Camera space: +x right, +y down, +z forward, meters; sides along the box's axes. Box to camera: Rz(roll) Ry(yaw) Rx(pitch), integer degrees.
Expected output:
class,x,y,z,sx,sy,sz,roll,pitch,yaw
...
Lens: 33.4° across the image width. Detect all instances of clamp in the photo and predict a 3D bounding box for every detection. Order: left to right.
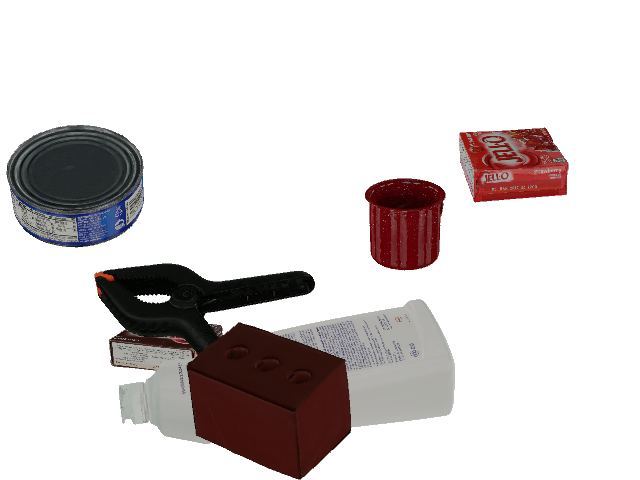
class,x,y,z,sx,sy,sz,roll,pitch,yaw
clamp,-0.126,0.071,1.019,0.210,0.036,0.164,9,38,13

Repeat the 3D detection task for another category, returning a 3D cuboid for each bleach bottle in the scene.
class,x,y,z,sx,sy,sz,roll,pitch,yaw
bleach bottle,-0.029,0.106,0.828,0.250,0.068,0.102,-6,29,-9

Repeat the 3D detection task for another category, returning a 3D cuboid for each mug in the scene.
class,x,y,z,sx,sy,sz,roll,pitch,yaw
mug,0.106,-0.022,1.255,0.093,0.081,0.117,18,32,34

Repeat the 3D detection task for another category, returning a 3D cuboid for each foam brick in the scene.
class,x,y,z,sx,sy,sz,roll,pitch,yaw
foam brick,-0.029,0.090,0.607,0.078,0.051,0.052,16,34,30

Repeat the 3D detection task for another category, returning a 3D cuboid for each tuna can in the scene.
class,x,y,z,sx,sy,sz,roll,pitch,yaw
tuna can,-0.157,-0.035,0.692,0.086,0.034,0.086,3,44,-3

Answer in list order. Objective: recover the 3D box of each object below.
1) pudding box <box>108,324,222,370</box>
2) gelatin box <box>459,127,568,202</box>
class,x,y,z,sx,sy,sz,roll,pitch,yaw
pudding box,-0.186,0.127,1.297,0.114,0.039,0.090,2,13,17
gelatin box,0.153,-0.063,0.854,0.073,0.030,0.089,-3,25,1
